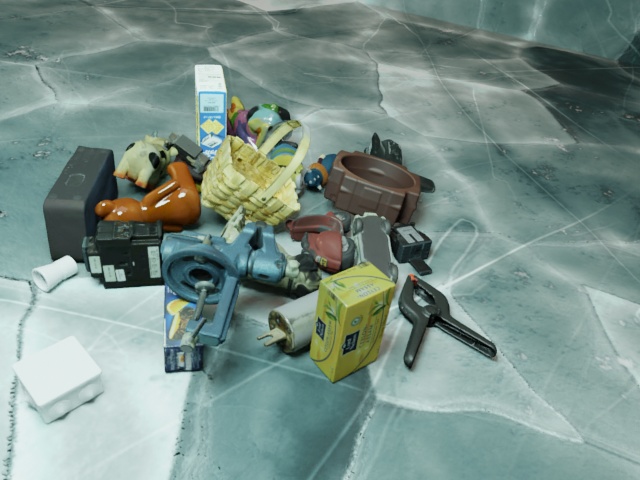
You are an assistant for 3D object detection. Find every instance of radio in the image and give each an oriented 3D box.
[{"bbox_3d":[-0.452,-0.076,1.028,0.073,0.131,0.230,3,38,-9],"label":"radio"}]

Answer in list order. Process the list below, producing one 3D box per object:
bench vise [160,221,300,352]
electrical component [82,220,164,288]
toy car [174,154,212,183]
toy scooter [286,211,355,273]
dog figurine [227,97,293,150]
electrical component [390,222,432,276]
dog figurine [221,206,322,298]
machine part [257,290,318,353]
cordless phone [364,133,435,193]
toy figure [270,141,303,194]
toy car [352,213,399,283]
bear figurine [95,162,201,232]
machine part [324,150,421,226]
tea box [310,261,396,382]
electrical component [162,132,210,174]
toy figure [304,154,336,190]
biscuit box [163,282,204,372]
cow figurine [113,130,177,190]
[{"bbox_3d":[-0.145,0.071,0.812,0.224,0.128,0.241,18,42,-9],"label":"bench vise"},{"bbox_3d":[-0.339,0.024,0.934,0.134,0.114,0.058,-1,36,-14],"label":"electrical component"},{"bbox_3d":[-0.219,-0.139,1.172,0.202,0.053,0.089,16,77,-14],"label":"toy car"},{"bbox_3d":[-0.002,-0.003,1.066,0.135,0.075,0.184,5,34,-5],"label":"toy scooter"},{"bbox_3d":[-0.179,-0.302,1.345,0.108,0.191,0.219,-32,68,-32],"label":"dog figurine"},{"bbox_3d":[0.187,0.017,1.097,0.075,0.047,0.119,-8,38,-19],"label":"electrical component"},{"bbox_3d":[-0.097,0.037,1.002,0.190,0.121,0.172,31,8,-17],"label":"dog figurine"},{"bbox_3d":[0.003,0.122,0.902,0.243,0.079,0.079,-22,46,-32],"label":"machine part"},{"bbox_3d":[0.203,-0.184,1.353,0.184,0.088,0.147,17,37,-8],"label":"cordless phone"},{"bbox_3d":[-0.084,-0.164,1.256,0.089,0.082,0.180,-6,43,-1],"label":"toy figure"},{"bbox_3d":[0.105,0.025,1.048,0.073,0.056,0.202,3,48,-7],"label":"toy car"},{"bbox_3d":[-0.338,-0.064,1.051,0.196,0.120,0.132,-15,39,-19],"label":"bear figurine"},{"bbox_3d":[0.117,-0.117,1.196,0.201,0.087,0.201,18,28,2],"label":"machine part"},{"bbox_3d":[0.047,0.127,0.827,0.098,0.169,0.068,-21,46,-31],"label":"tea box"},{"bbox_3d":[-0.270,-0.175,1.078,0.102,0.078,0.045,38,71,-2],"label":"electrical component"},{"bbox_3d":[0.004,-0.159,1.281,0.064,0.057,0.154,39,41,7],"label":"toy figure"},{"bbox_3d":[-0.224,0.116,0.878,0.059,0.062,0.203,-1,39,-15],"label":"biscuit box"},{"bbox_3d":[-0.370,-0.176,1.169,0.085,0.127,0.195,26,2,-5],"label":"cow figurine"}]
